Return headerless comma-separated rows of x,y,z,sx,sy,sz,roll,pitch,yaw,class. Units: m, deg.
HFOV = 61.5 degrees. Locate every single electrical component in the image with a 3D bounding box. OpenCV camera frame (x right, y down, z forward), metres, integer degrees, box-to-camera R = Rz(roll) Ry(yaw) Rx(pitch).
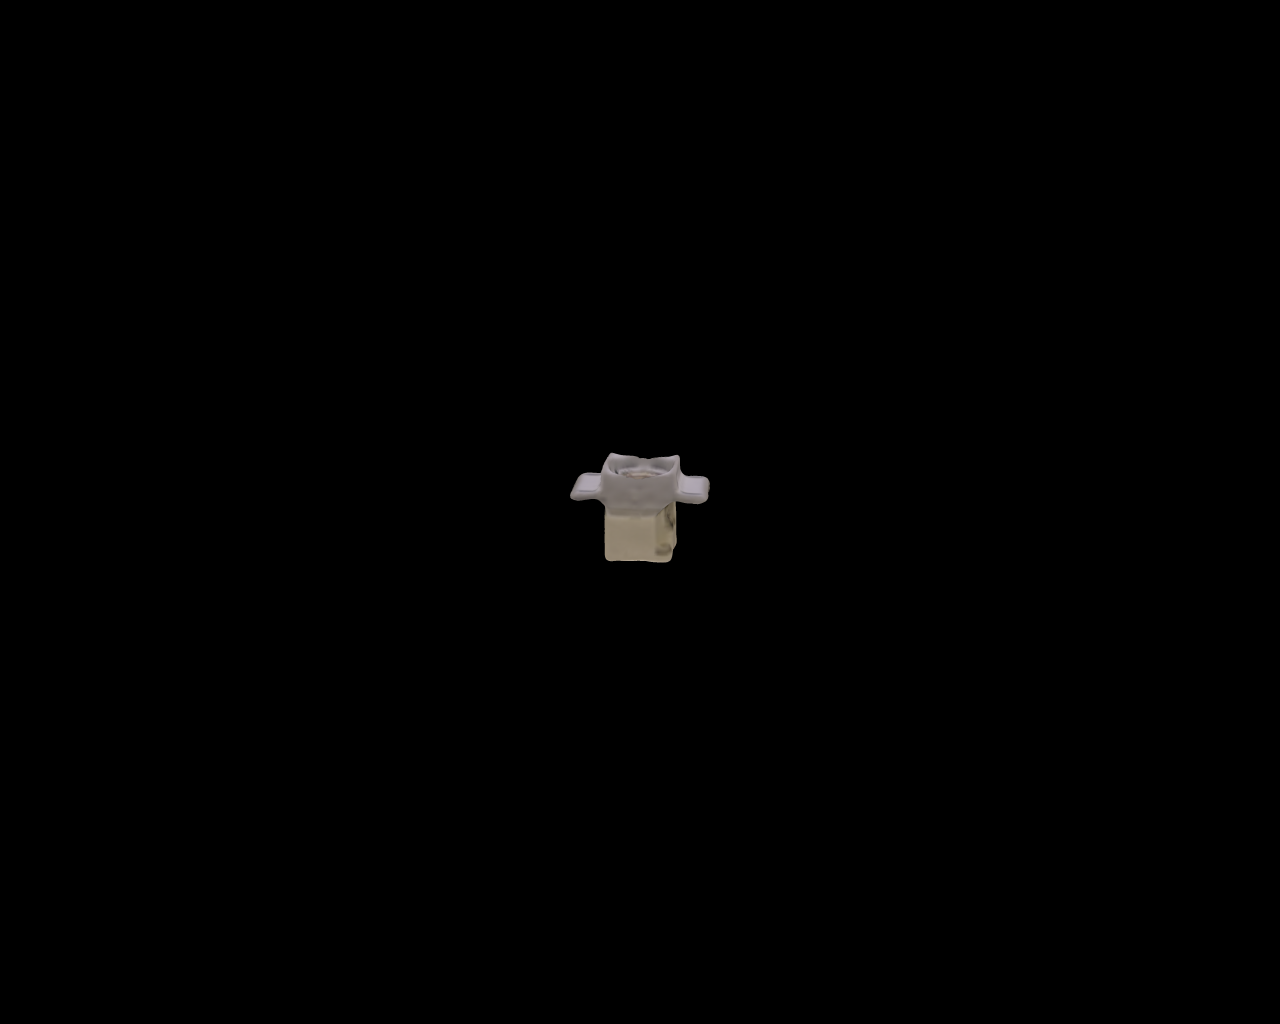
0.001,-0.003,0.650,0.081,0.063,0.042,3,20,7,electrical component
